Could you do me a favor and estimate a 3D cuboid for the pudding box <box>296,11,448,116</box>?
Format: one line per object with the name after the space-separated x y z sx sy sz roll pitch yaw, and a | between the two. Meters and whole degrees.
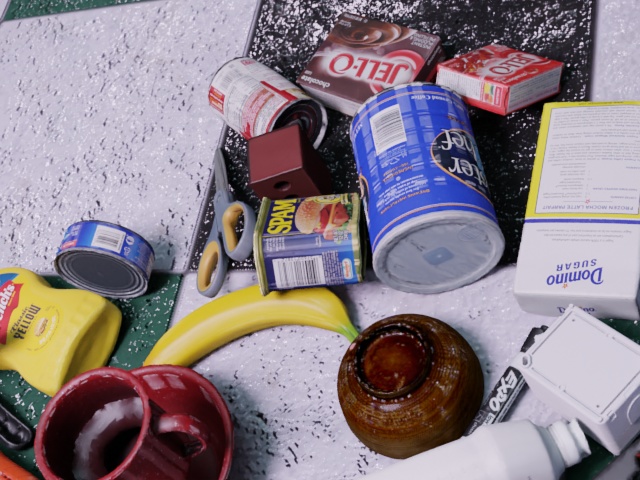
0.049 -0.158 0.993 0.114 0.039 0.090 22 70 33 | pudding box

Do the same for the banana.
-0.060 0.071 0.893 0.198 0.037 0.069 -12 51 18 | banana

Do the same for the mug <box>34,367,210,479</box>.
-0.135 0.148 0.776 0.117 0.081 0.093 -16 54 15 | mug

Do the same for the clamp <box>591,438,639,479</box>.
0.197 0.229 0.673 0.165 0.036 0.210 18 72 31 | clamp

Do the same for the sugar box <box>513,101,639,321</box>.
0.211 -0.025 0.829 0.093 0.048 0.176 2 64 26 | sugar box

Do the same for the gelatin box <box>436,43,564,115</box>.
0.154 -0.139 0.912 0.073 0.030 0.089 25 36 36 | gelatin box

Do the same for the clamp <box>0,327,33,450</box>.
-0.322 0.132 0.954 0.172 0.120 0.039 -8 10 41 | clamp

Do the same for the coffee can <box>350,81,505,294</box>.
0.083 -0.042 0.860 0.103 0.102 0.140 -18 53 13 | coffee can

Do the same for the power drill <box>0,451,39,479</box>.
-0.342 0.244 0.895 0.185 0.057 0.187 20 69 33 | power drill

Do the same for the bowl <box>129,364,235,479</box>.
-0.131 0.182 0.841 0.162 0.055 0.162 -12 55 17 | bowl

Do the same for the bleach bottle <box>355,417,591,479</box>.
0.066 0.189 0.732 0.251 0.102 0.068 -24 51 0 | bleach bottle

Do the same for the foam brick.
-0.026 -0.055 0.936 0.053 0.078 0.051 -17 55 15 | foam brick

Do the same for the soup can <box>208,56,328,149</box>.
-0.050 -0.122 0.996 0.068 0.068 0.102 -45 52 -8 | soup can

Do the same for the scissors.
-0.094 -0.015 0.957 0.096 0.016 0.202 -62 23 11 | scissors

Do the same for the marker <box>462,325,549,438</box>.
0.136 0.113 0.787 0.020 0.020 0.121 26 72 35 | marker

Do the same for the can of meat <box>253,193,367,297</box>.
-0.006 0.001 0.876 0.084 0.057 0.102 -5 24 6 | can of meat

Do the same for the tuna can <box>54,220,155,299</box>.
-0.192 0.018 0.958 0.086 0.086 0.033 -3 56 23 | tuna can

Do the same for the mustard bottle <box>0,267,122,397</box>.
-0.276 0.075 0.976 0.192 0.058 0.096 16 72 32 | mustard bottle
